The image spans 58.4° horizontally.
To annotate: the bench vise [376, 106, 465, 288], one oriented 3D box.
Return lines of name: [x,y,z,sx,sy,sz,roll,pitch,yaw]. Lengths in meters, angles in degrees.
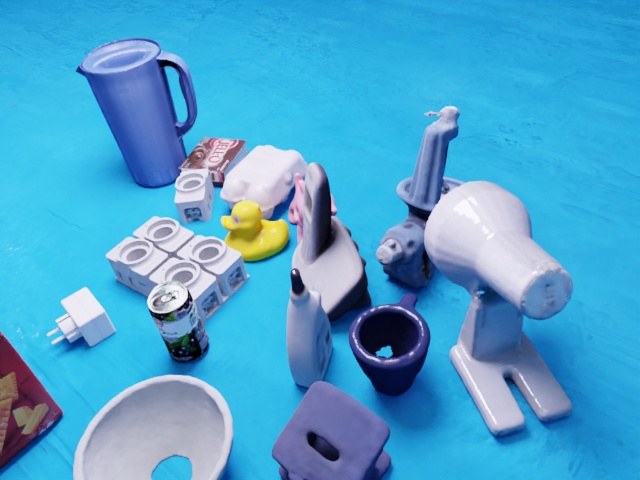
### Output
bench vise: [0.154,-0.053,0.771,0.121,0.220,0.207,9,45,19]

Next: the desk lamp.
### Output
desk lamp: [0.203,0.067,0.636,0.118,0.214,0.203,-15,42,-7]

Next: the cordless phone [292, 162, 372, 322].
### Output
cordless phone: [0.007,0.003,0.760,0.094,0.185,0.147,-18,43,-10]

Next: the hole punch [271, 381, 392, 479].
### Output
hole punch: [0.012,0.219,0.591,0.108,0.091,0.101,26,52,32]

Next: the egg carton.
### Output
egg carton: [-0.092,-0.101,0.976,0.107,0.069,0.150,16,47,25]

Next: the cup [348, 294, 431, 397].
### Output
cup: [0.088,0.128,0.676,0.091,0.095,0.118,15,47,24]

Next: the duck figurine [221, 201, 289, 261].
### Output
duck figurine: [-0.102,-0.022,0.879,0.104,0.086,0.077,-9,42,-1]

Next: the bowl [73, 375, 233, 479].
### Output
bowl: [-0.168,0.235,0.615,0.167,0.075,0.167,-5,42,4]

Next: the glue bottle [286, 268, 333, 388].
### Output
glue bottle: [-0.017,0.095,0.670,0.037,0.173,0.078,7,44,17]

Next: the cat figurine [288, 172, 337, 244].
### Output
cat figurine: [-0.014,-0.053,0.875,0.067,0.118,0.127,-17,43,-9]
